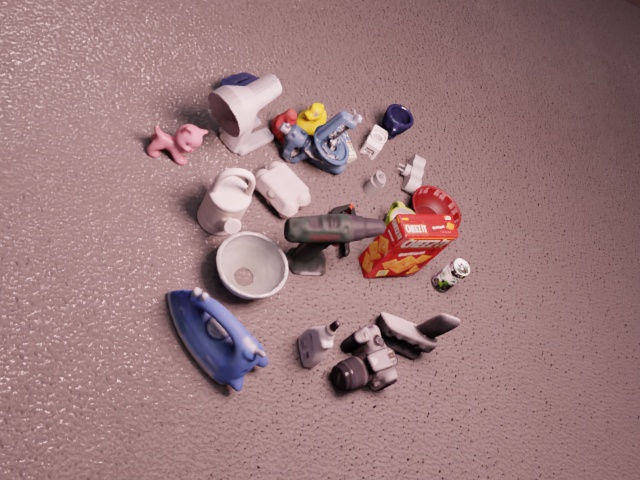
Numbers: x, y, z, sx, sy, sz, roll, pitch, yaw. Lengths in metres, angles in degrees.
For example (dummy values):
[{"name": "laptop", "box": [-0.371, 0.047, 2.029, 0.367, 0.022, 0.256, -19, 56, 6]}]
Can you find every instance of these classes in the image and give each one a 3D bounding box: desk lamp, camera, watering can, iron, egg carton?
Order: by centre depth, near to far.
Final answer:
[{"name": "iron", "box": [-0.210, 0.173, 1.160, 0.258, 0.141, 0.119, 46, 51, 5]}, {"name": "camera", "box": [0.093, 0.272, 1.281, 0.137, 0.100, 0.143, -12, 67, -32]}, {"name": "watering can", "box": [-0.204, -0.092, 1.295, 0.101, 0.193, 0.172, -17, 69, -34]}, {"name": "desk lamp", "box": [-0.187, -0.316, 1.432, 0.118, 0.213, 0.204, 48, 52, 8]}, {"name": "egg carton", "box": [-0.099, -0.128, 1.452, 0.150, 0.069, 0.107, 46, 51, 5]}]

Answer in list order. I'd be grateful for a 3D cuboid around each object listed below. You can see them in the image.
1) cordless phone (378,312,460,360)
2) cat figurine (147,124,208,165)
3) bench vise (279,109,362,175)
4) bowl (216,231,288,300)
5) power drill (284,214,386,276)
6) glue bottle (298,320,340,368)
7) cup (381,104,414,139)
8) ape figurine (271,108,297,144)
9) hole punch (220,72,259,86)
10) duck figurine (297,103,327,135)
[{"name": "cordless phone", "box": [0.229, 0.198, 1.343, 0.148, 0.184, 0.094, 20, 54, -15]}, {"name": "cat figurine", "box": [-0.338, -0.244, 1.370, 0.128, 0.117, 0.067, 12, 56, -20]}, {"name": "bench vise", "box": [0.004, -0.264, 1.493, 0.208, 0.219, 0.121, 3, 59, -25]}, {"name": "bowl", "box": [-0.160, 0.069, 1.294, 0.168, 0.074, 0.167, 13, 56, -20]}, {"name": "power drill", "box": [0.012, 0.005, 1.337, 0.230, 0.208, 0.075, 4, 59, -25]}, {"name": "glue bottle", "box": [0.003, 0.212, 1.226, 0.037, 0.173, 0.078, 3, 59, -25]}, {"name": "cup", "box": [0.220, -0.341, 1.733, 0.092, 0.094, 0.118, 29, 52, -8]}, {"name": "ape figurine", "box": [-0.091, -0.320, 1.561, 0.078, 0.092, 0.076, -21, 72, -35]}, {"name": "hole punch", "box": [-0.212, -0.415, 1.559, 0.101, 0.091, 0.109, 47, 51, 6]}, {"name": "duck figurine", "box": [-0.015, -0.354, 1.626, 0.105, 0.086, 0.077, -33, 79, -37]}]
